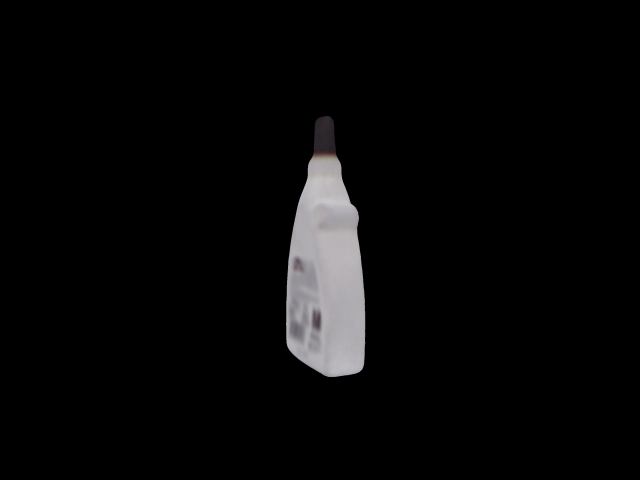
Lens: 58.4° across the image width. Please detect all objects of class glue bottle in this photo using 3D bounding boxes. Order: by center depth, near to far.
[{"bbox_3d":[0.004,0.001,0.400,0.037,0.173,0.078,-3,7,-25],"label":"glue bottle"}]
